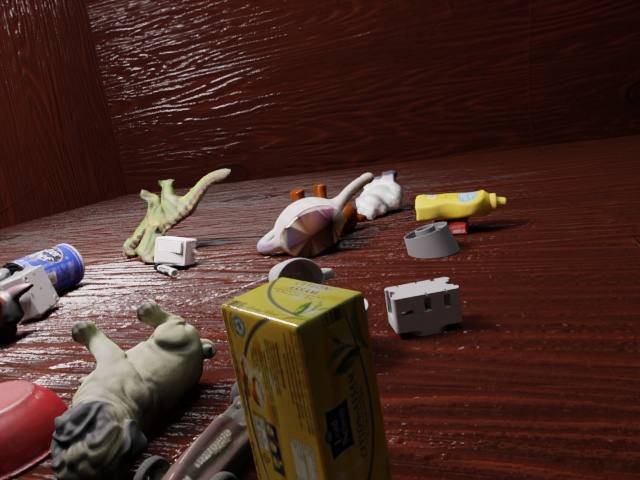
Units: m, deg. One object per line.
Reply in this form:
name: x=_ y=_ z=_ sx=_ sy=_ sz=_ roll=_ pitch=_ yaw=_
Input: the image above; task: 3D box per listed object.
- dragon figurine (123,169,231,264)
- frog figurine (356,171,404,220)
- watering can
dragon figurine: x=-0.400 y=-0.043 z=1.368 sx=0.407 sy=0.248 sz=0.121 roll=-17 pitch=-36 yaw=39
frog figurine: x=0.170 y=-0.108 z=1.488 sx=0.137 sy=0.120 sz=0.163 roll=2 pitch=50 yaw=13
watering can: x=0.004 y=-0.061 z=1.221 sx=0.348 sy=0.103 sz=0.226 roll=-32 pitch=17 yaw=-5
